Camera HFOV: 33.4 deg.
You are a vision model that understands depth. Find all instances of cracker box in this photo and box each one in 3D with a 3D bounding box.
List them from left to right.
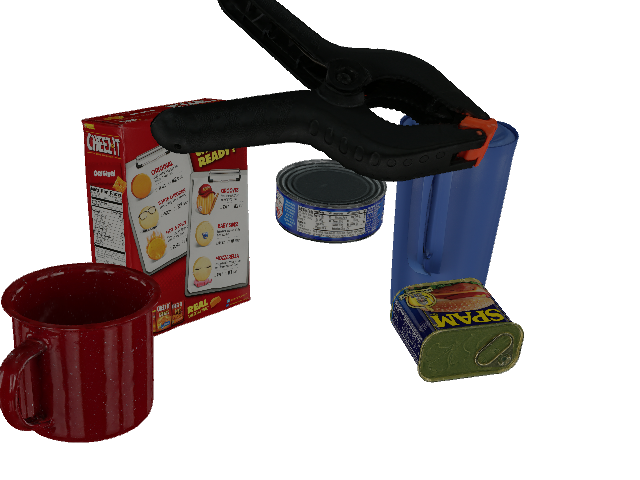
[{"bbox_3d":[-0.150,-0.025,1.065,0.072,0.214,0.163,12,20,38],"label":"cracker box"}]

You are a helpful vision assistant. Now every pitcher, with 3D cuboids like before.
[{"bbox_3d":[0.141,-0.020,1.234,0.149,0.243,0.145,-5,26,-20],"label":"pitcher"}]

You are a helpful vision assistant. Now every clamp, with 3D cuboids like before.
[{"bbox_3d":[0.001,-0.067,0.546,0.171,0.120,0.039,23,-29,8],"label":"clamp"}]

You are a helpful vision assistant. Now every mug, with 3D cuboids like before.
[{"bbox_3d":[-0.148,0.072,0.637,0.093,0.081,0.117,11,24,21],"label":"mug"}]

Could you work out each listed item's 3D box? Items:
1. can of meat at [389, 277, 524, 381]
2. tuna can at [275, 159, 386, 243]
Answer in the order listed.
[{"bbox_3d":[0.124,0.081,0.996,0.102,0.057,0.084,-5,32,-17],"label":"can of meat"},{"bbox_3d":[0.007,-0.031,0.828,0.086,0.034,0.086,3,27,-2],"label":"tuna can"}]
